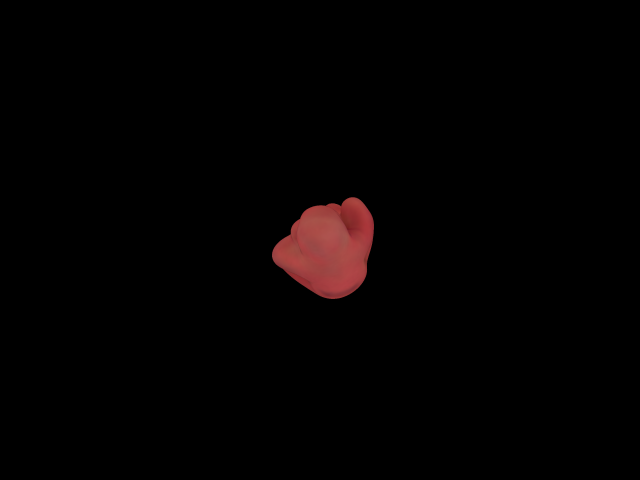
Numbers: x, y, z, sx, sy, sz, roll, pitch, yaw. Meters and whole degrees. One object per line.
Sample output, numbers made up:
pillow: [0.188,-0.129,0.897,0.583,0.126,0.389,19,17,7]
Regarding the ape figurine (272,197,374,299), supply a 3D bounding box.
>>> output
ape figurine: [0.004,0.001,0.400,0.078,0.092,0.076,-11,78,-2]
